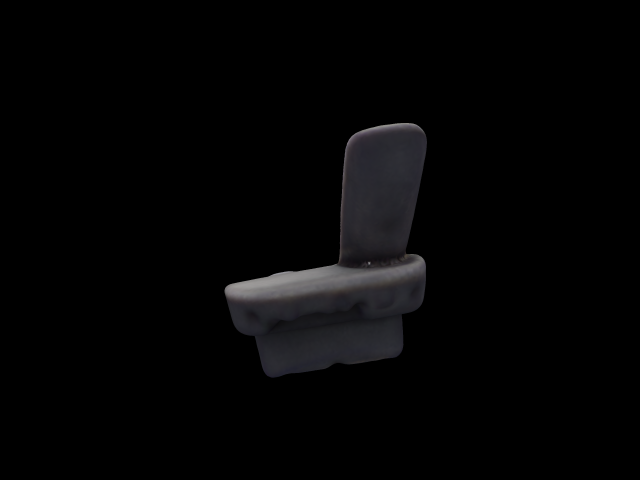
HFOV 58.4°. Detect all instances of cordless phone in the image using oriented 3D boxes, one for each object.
[{"bbox_3d":[0.004,0.001,0.400,0.148,0.185,0.094,-11,43,-12],"label":"cordless phone"}]
